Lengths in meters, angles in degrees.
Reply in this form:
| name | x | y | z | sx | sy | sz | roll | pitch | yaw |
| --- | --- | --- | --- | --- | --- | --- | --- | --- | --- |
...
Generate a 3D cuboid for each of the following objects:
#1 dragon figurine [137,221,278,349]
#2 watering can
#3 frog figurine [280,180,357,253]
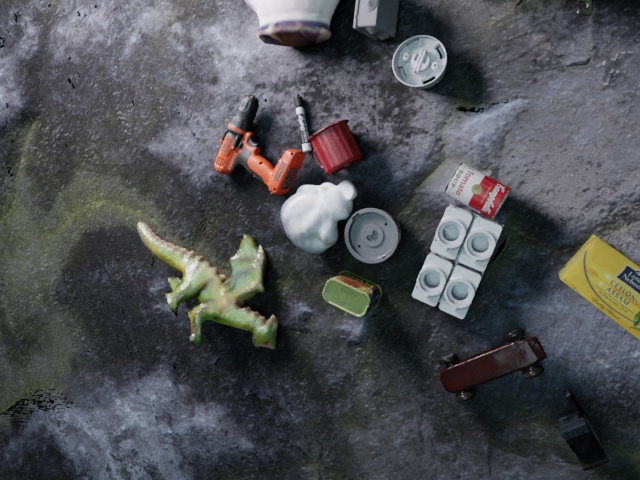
| name | x | y | z | sx | sy | sz | roll | pitch | yaw |
| --- | --- | --- | --- | --- | --- | --- | --- | --- | --- |
| dragon figurine | -0.229 | 0.079 | 1.152 | 0.242 | 0.122 | 0.412 | -31 | 84 | 2 |
| watering can | -0.009 | -0.498 | 1.014 | 0.348 | 0.104 | 0.223 | 4 | 96 | 21 |
| frog figurine | 0.003 | -0.052 | 1.031 | 0.157 | 0.122 | 0.140 | -31 | 63 | 32 |
